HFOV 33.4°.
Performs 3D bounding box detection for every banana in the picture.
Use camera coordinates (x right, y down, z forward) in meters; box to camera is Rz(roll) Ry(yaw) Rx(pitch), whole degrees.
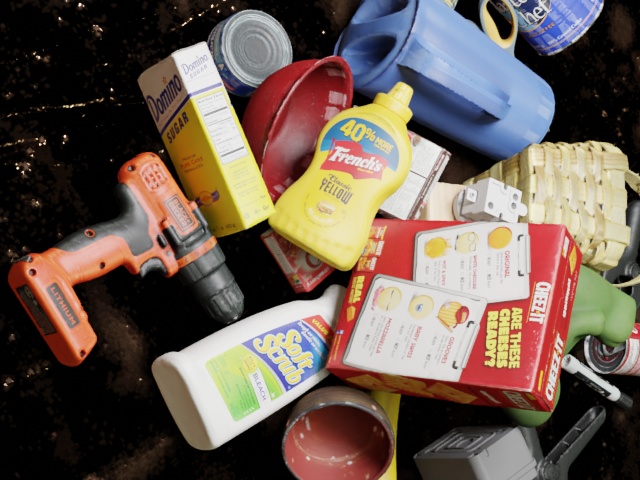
[{"bbox_3d":[0.066,0.197,1.107,0.037,0.070,0.198,5,93,-9],"label":"banana"}]

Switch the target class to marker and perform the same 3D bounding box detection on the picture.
[{"bbox_3d":[0.343,0.177,1.313,0.121,0.020,0.020,34,66,-24],"label":"marker"}]

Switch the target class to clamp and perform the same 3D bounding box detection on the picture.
[{"bbox_3d":[0.400,0.047,1.357,0.120,0.039,0.171,42,69,-11],"label":"clamp"},{"bbox_3d":[0.248,0.259,1.230,0.164,0.036,0.210,31,68,-25],"label":"clamp"}]

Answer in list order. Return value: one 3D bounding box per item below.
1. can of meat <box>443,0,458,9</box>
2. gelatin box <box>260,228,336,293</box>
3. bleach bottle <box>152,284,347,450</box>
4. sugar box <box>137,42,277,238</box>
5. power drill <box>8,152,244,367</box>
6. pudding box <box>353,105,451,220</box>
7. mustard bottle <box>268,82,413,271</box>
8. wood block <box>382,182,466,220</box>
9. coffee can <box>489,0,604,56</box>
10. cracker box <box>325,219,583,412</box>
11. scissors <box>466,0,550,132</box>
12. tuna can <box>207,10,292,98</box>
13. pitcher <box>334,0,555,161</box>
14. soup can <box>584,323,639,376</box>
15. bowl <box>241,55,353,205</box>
[{"bbox_3d":[0.124,-0.316,1.229,0.102,0.058,0.084,35,69,-23],"label":"can of meat"},{"bbox_3d":[-0.007,0.001,1.112,0.089,0.030,0.073,-38,103,-30],"label":"gelatin box"},{"bbox_3d":[-0.038,0.105,1.059,0.250,0.068,0.102,-30,99,-35],"label":"bleach bottle"},{"bbox_3d":[-0.110,-0.092,1.024,0.048,0.094,0.176,-29,98,-31],"label":"sugar box"},{"bbox_3d":[-0.175,0.035,0.986,0.187,0.057,0.184,-37,99,-34],"label":"power drill"},{"bbox_3d":[0.065,-0.076,1.106,0.114,0.039,0.090,27,91,19],"label":"pudding box"},{"bbox_3d":[0.036,-0.072,1.056,0.096,0.058,0.191,30,85,12],"label":"mustard bottle"},{"bbox_3d":[0.128,0.049,1.154,0.090,0.091,0.206,5,80,-32],"label":"wood block"},{"bbox_3d":[0.257,-0.306,1.283,0.140,0.103,0.102,40,64,-21],"label":"coffee can"},{"bbox_3d":[0.128,0.068,1.019,0.072,0.214,0.164,42,58,-50],"label":"cracker box"},{"bbox_3d":[0.212,-0.201,1.285,0.096,0.016,0.201,-19,121,3],"label":"scissors"},{"bbox_3d":[-0.072,-0.192,1.099,0.086,0.034,0.086,5,80,-32],"label":"tuna can"},{"bbox_3d":[0.147,-0.174,1.168,0.242,0.145,0.149,25,57,-32],"label":"pitcher"},{"bbox_3d":[0.387,0.136,1.318,0.102,0.069,0.068,11,77,-31],"label":"soup can"},{"bbox_3d":[-0.031,-0.118,1.071,0.055,0.162,0.162,27,60,22],"label":"bowl"}]
